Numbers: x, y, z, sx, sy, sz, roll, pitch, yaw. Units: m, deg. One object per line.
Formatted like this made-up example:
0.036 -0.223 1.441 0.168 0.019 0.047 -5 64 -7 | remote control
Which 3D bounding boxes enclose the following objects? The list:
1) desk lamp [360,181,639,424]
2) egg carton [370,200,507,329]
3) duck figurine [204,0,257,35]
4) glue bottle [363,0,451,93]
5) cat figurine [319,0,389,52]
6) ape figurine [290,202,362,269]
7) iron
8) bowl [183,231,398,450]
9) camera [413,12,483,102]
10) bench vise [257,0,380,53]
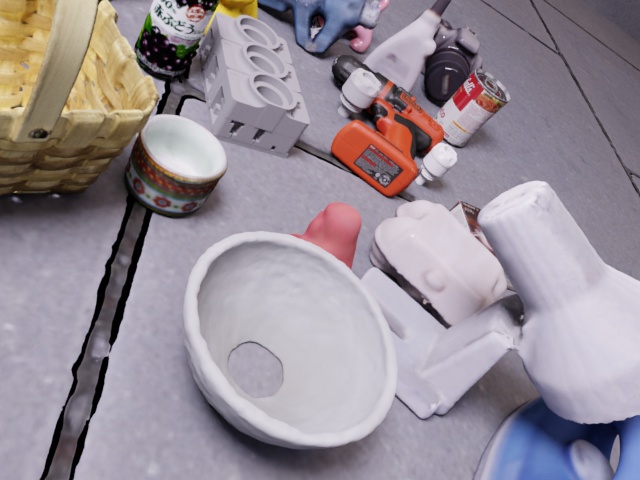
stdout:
0.148 0.065 0.468 0.203 0.213 0.118 42 38 0 | desk lamp
0.124 0.029 0.597 0.150 0.069 0.107 45 39 4 | egg carton
-0.102 -0.296 0.696 0.077 0.086 0.105 40 39 -2 | duck figurine
0.120 -0.259 0.779 0.078 0.173 0.037 36 39 -7 | glue bottle
0.045 -0.361 0.855 0.128 0.117 0.067 13 47 -32 | cat figurine
0.005 0.002 0.503 0.078 0.092 0.076 -11 62 -45 | ape figurine
0.224 0.186 0.476 0.118 0.141 0.259 43 39 2 | iron
-0.030 0.080 0.416 0.168 0.074 0.167 23 42 -22 | bowl
0.203 -0.300 0.945 0.143 0.100 0.137 33 39 -11 | camera
0.005 -0.381 0.758 0.208 0.219 0.121 23 42 -22 | bench vise
